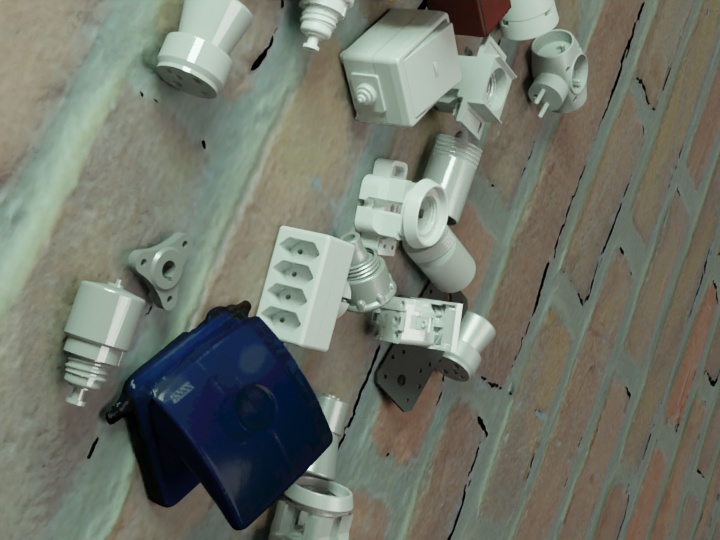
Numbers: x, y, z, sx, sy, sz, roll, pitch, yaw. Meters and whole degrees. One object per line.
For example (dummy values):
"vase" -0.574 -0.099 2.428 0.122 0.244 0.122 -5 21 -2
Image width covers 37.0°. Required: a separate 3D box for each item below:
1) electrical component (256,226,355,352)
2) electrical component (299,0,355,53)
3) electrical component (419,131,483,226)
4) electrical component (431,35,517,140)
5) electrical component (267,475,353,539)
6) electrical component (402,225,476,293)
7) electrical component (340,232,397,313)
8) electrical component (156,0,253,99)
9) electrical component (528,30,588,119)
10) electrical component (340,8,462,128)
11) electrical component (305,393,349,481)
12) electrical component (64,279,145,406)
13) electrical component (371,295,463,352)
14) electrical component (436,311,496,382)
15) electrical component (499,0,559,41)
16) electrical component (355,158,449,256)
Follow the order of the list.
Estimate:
"electrical component" -0.032 0.017 0.815 0.076 0.047 0.083 19 84 -57
"electrical component" -0.024 -0.193 0.761 0.040 0.040 0.078 22 83 -57
"electrical component" 0.079 -0.085 0.953 0.043 0.043 0.081 35 72 -56
"electrical component" 0.094 -0.159 0.931 0.042 0.064 0.081 32 74 -55
"electrical component" -0.038 0.200 0.862 0.078 0.058 0.057 10 95 -57
"electrical component" 0.069 -0.016 0.961 0.081 0.043 0.043 46 62 -52
"electrical component" 0.000 0.000 0.863 0.048 0.048 0.062 -46 129 -39
"electrical component" -0.097 -0.140 0.664 0.045 0.045 0.055 39 69 -55
"electrical component" 0.197 -0.189 1.095 0.079 0.044 0.077 -58 143 -27
"electrical component" 0.032 -0.155 0.841 0.096 0.061 0.061 -49 138 -37
"electrical component" -0.033 0.132 0.862 0.044 0.044 0.065 36 66 -55
"electrical component" -0.157 0.042 0.640 0.040 0.040 0.078 27 78 -57
"electrical component" 0.048 0.044 0.927 0.064 0.081 0.042 9 88 -34
"electrical component" 0.100 0.074 1.038 0.055 0.045 0.045 -57 143 -27
"electrical component" 0.153 -0.248 1.000 0.055 0.055 0.047 -51 135 -35
"electrical component" 0.036 -0.049 0.887 0.058 0.057 0.078 5 97 -57
